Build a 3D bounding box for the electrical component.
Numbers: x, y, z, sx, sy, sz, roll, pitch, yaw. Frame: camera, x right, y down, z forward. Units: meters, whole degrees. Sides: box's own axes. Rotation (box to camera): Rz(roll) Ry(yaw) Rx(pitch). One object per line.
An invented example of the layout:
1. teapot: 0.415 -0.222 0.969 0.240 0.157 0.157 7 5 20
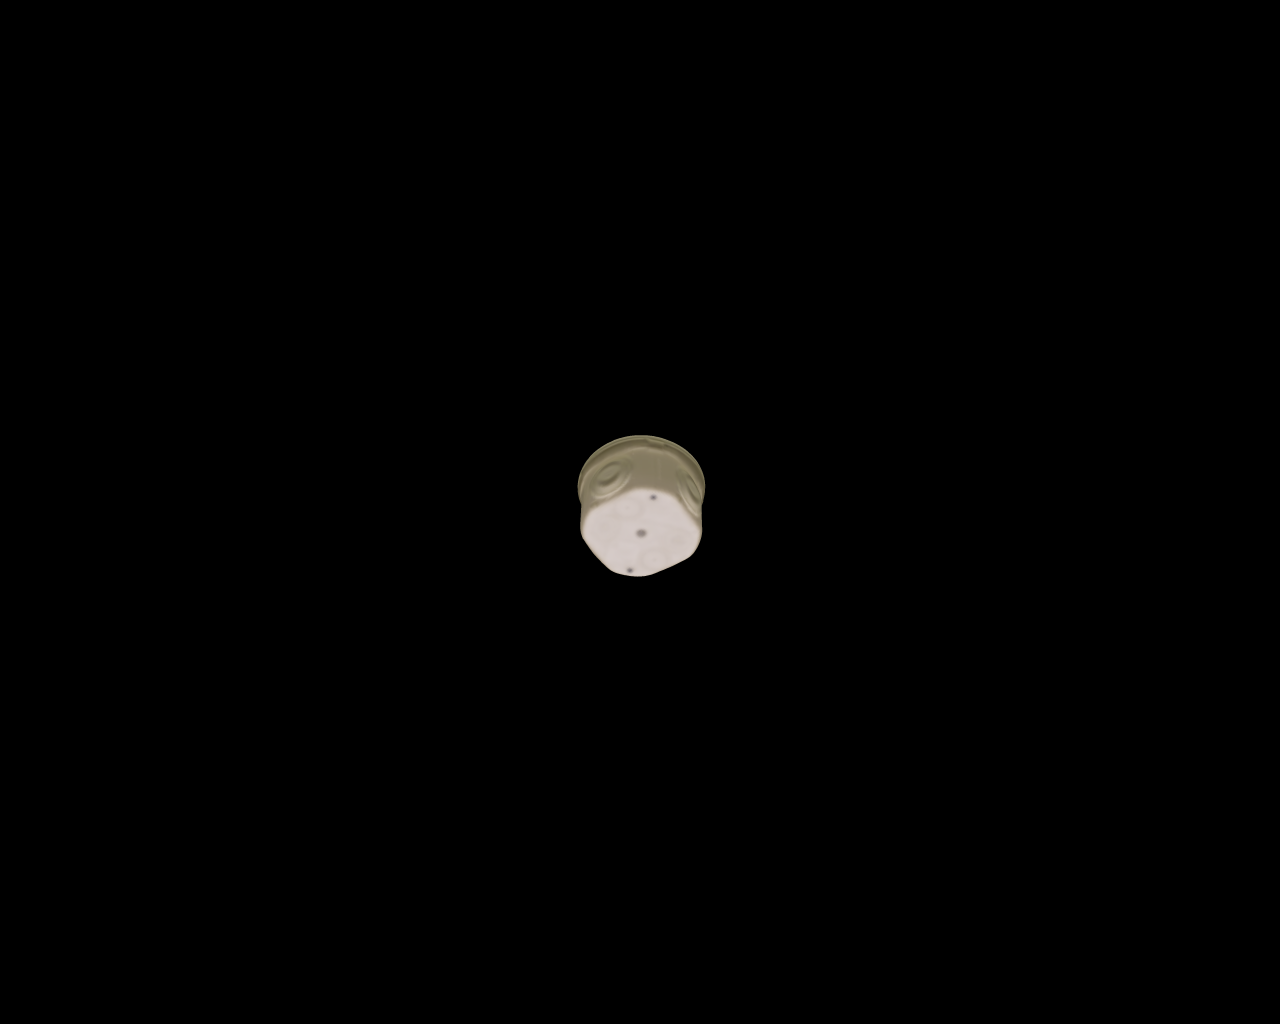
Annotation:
1. electrical component: 0.001 -0.003 0.650 0.080 0.080 0.051 0 40 0
